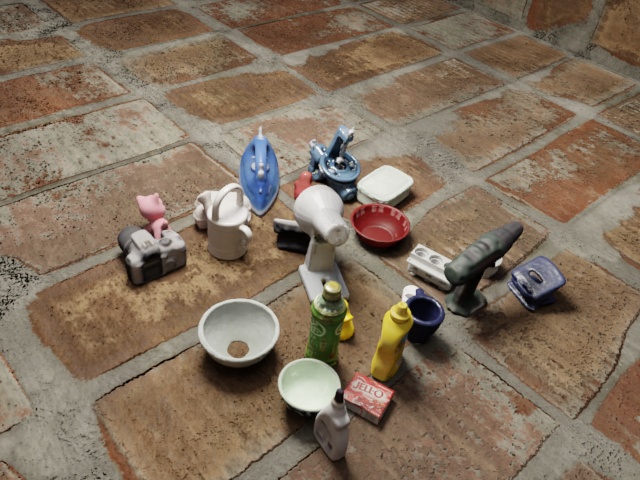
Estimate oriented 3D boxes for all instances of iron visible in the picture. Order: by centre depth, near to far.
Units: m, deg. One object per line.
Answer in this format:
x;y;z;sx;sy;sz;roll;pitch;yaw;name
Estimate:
-0.167;-0.199;1.606;0.119;0.141;0.258;0;41;-9;iron

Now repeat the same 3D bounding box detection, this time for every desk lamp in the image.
0.012;0.005;1.349;0.118;0.213;0.203;-7;43;-17;desk lamp

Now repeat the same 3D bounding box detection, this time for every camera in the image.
-0.407;0.013;1.354;0.143;0.101;0.136;-25;51;-33;camera

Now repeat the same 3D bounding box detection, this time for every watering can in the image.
-0.231;-0.056;1.392;0.172;0.194;0.101;18;42;11;watering can

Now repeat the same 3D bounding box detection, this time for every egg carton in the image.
-0.256;-0.077;1.507;0.150;0.069;0.107;1;41;-8;egg carton

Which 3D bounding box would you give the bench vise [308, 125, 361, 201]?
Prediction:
0.031;-0.242;1.629;0.206;0.220;0.122;30;45;23;bench vise

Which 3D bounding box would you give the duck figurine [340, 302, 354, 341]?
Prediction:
0.036;0.161;1.272;0.078;0.086;0.104;-24;50;-31;duck figurine

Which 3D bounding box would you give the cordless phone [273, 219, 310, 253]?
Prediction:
-0.041;-0.063;1.439;0.147;0.185;0.094;7;41;-1;cordless phone

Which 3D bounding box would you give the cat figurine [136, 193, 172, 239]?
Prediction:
-0.406;-0.058;1.423;0.067;0.118;0.127;-21;49;-30;cat figurine

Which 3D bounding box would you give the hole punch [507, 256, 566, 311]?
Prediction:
0.535;0.105;1.417;0.101;0.091;0.108;-10;44;-20;hole punch

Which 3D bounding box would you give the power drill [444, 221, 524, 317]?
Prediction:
0.370;0.071;1.338;0.230;0.208;0.075;-25;51;-33;power drill

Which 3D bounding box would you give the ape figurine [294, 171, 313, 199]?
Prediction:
-0.040;-0.153;1.613;0.077;0.092;0.076;32;46;25;ape figurine

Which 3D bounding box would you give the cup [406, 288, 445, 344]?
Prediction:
0.221;0.175;1.280;0.092;0.095;0.117;3;41;-6;cup

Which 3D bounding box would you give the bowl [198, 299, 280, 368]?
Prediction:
-0.169;0.206;1.194;0.167;0.075;0.167;5;41;-4;bowl

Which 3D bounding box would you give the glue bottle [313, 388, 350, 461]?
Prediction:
0.027;0.320;1.022;0.037;0.173;0.078;-18;47;-27;glue bottle
